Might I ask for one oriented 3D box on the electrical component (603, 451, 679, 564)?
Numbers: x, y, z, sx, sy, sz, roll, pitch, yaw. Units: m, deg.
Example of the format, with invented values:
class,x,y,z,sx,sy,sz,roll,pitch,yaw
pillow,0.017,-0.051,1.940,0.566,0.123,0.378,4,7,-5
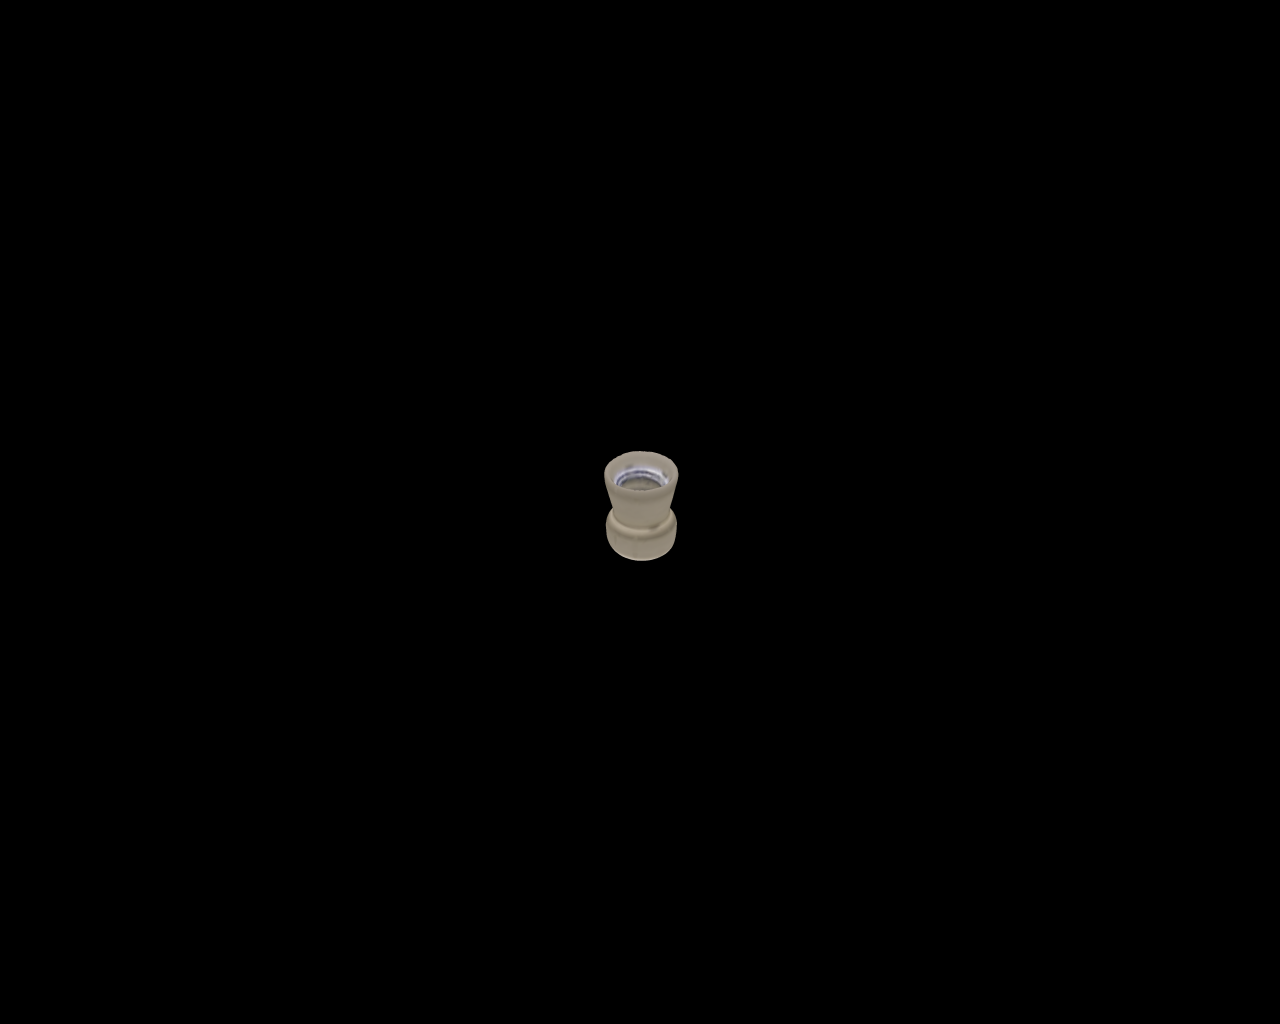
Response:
class,x,y,z,sx,sy,sz,roll,pitch,yaw
electrical component,0.001,-0.003,0.650,0.045,0.055,0.045,0,36,0
